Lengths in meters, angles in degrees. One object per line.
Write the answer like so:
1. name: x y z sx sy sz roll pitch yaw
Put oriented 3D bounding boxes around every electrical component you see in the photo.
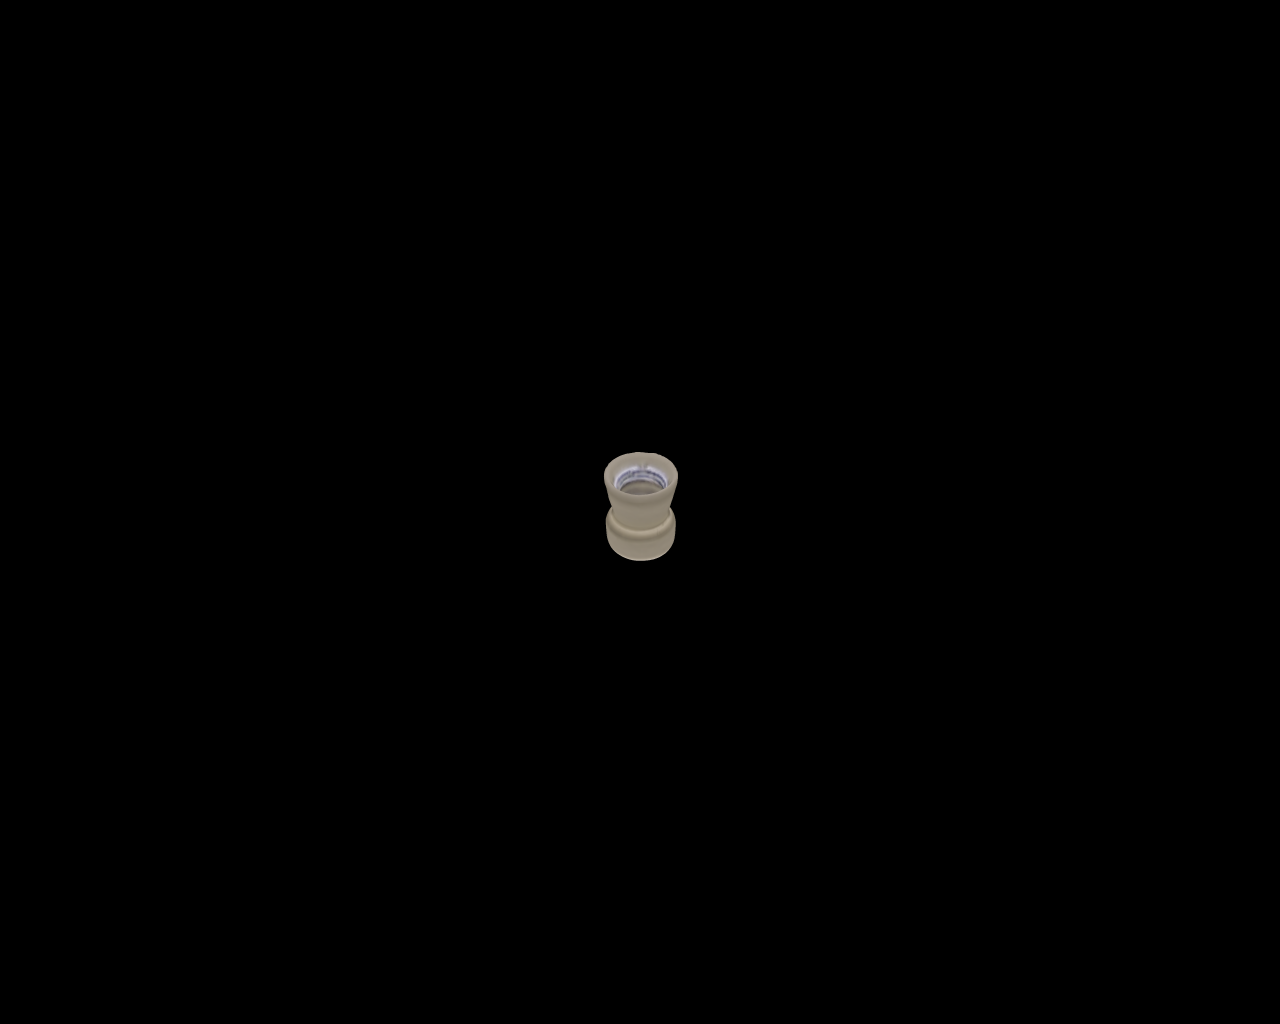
1. electrical component: 0.001 -0.003 0.650 0.045 0.055 0.045 0 40 0
